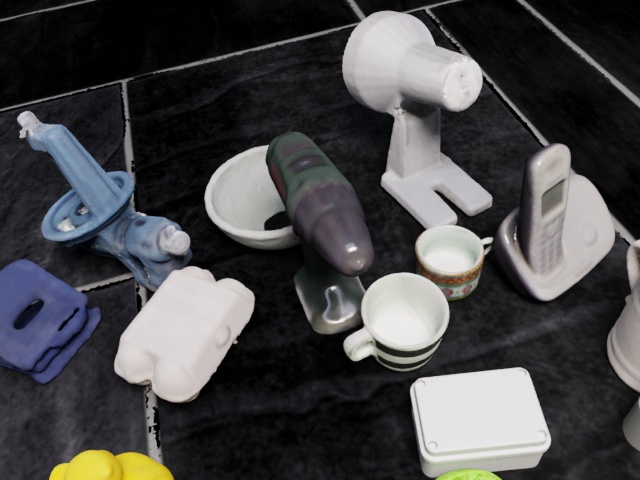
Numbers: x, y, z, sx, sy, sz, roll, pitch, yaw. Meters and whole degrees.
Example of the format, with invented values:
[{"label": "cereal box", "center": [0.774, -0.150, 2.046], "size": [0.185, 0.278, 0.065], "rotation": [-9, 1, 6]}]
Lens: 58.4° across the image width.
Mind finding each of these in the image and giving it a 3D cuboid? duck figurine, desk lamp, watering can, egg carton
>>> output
[{"label": "duck figurine", "center": [-0.187, 0.218, 0.510], "size": [0.104, 0.086, 0.077], "rotation": [-1, 49, 7]}, {"label": "desk lamp", "center": [0.126, -0.154, 0.709], "size": [0.118, 0.214, 0.202], "rotation": [-28, 51, -16]}, {"label": "watering can", "center": [0.338, 0.062, 0.505], "size": [0.101, 0.194, 0.172], "rotation": [-33, 53, -20]}, {"label": "egg carton", "center": [-0.142, 0.099, 0.619], "size": [0.107, 0.069, 0.150], "rotation": [16, 53, 20]}]

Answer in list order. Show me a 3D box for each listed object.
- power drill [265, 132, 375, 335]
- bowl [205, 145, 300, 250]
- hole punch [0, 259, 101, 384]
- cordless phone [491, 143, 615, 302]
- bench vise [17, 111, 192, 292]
[{"label": "power drill", "center": [0.005, 0.002, 0.591], "size": [0.076, 0.209, 0.229], "rotation": [-19, 49, -9]}, {"label": "bowl", "center": [-0.057, -0.043, 0.729], "size": [0.167, 0.075, 0.167], "rotation": [-4, 49, 4]}, {"label": "hole punch", "center": [-0.319, 0.088, 0.638], "size": [0.100, 0.091, 0.109], "rotation": [16, 53, 20]}, {"label": "cordless phone", "center": [0.258, -0.036, 0.607], "size": [0.148, 0.185, 0.094], "rotation": [-35, 53, -22]}, {"label": "bench vise", "center": [-0.242, -0.051, 0.663], "size": [0.207, 0.220, 0.121], "rotation": [4, 50, 11]}]
